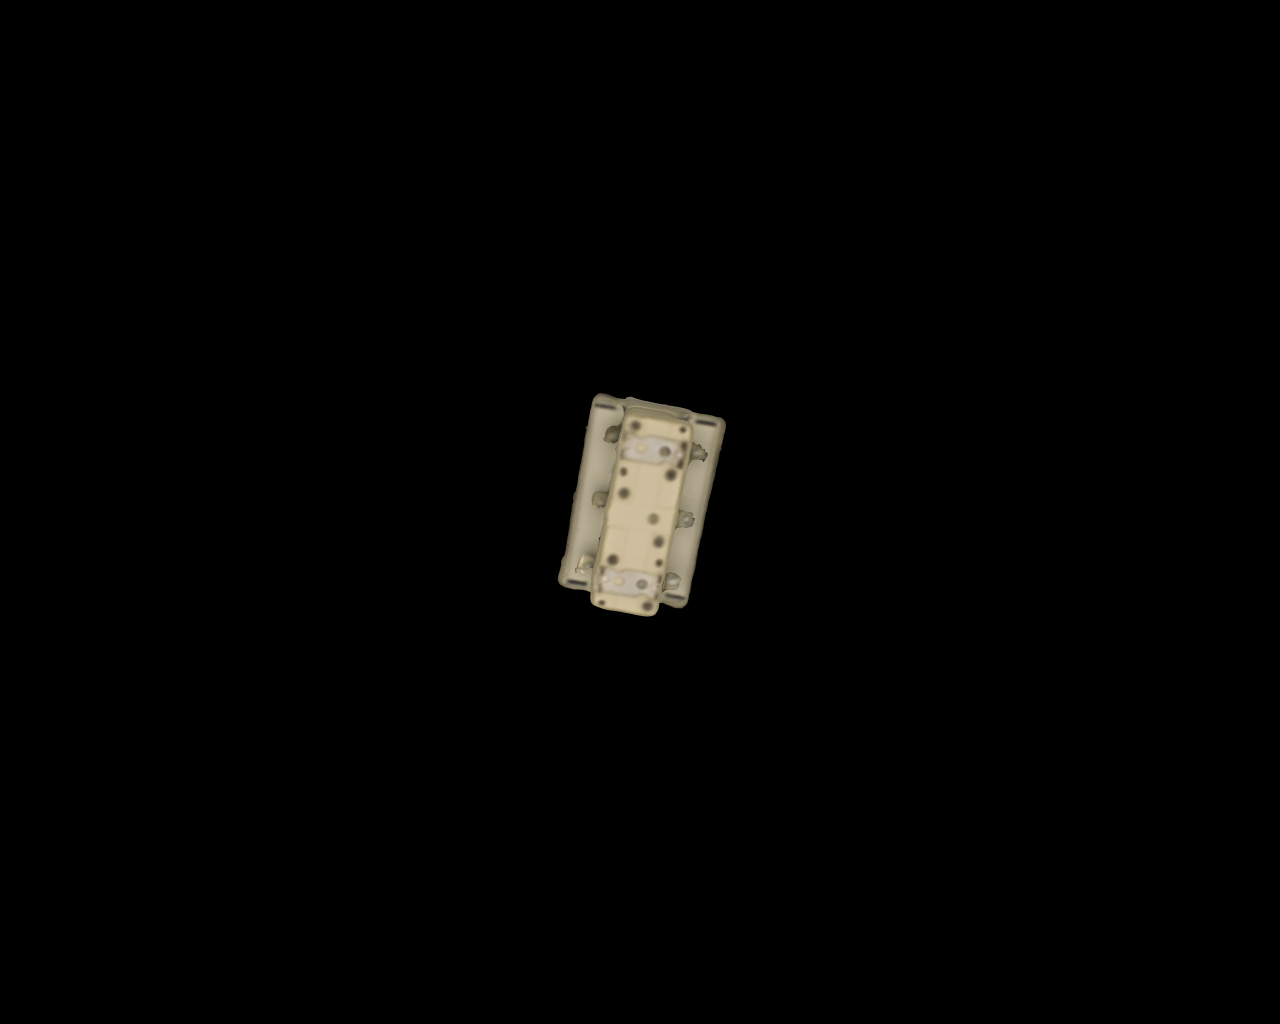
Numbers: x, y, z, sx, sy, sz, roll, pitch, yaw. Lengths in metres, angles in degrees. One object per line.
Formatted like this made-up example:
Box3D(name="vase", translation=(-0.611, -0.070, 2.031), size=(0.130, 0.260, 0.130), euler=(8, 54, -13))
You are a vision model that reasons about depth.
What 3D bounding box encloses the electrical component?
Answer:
Box3D(name="electrical component", translation=(0.001, -0.003, 0.650), size=(0.079, 0.121, 0.063), euler=(11, 11, -2))
